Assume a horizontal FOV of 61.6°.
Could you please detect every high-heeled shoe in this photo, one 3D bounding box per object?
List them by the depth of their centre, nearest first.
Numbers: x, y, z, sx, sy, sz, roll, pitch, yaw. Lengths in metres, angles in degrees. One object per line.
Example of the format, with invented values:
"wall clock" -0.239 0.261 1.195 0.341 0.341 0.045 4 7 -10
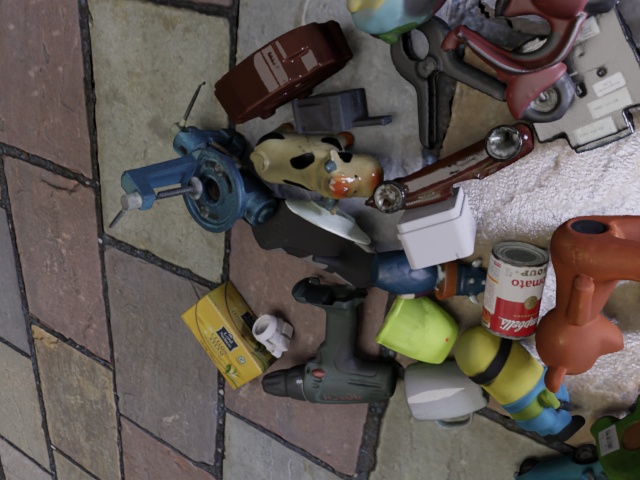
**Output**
"high-heeled shoe" -0.002 -0.002 0.814 0.249 0.145 0.086 39 113 48

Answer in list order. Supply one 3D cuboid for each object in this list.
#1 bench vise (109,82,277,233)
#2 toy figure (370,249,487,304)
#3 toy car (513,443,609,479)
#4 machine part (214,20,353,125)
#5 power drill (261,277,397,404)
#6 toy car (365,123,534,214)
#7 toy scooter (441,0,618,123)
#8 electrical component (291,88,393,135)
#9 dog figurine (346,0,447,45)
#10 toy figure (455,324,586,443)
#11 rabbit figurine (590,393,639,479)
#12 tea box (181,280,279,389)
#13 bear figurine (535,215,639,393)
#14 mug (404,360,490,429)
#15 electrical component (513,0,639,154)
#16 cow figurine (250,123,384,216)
"bench vise" -0.182 -0.093 0.753 0.224 0.240 0.129 52 130 12
"toy figure" 0.146 0.046 0.707 0.154 0.058 0.064 7 116 -6
"toy car" 0.335 0.347 0.710 0.162 0.103 0.109 -26 94 35
"machine part" -0.044 -0.205 0.671 0.179 0.179 0.056 -24 99 37
"power drill" 0.002 0.166 0.840 0.232 0.086 0.207 3 105 19
"toy car" 0.149 -0.076 0.624 0.202 0.089 0.053 -26 93 20
"toy scooter" 0.192 -0.207 0.499 0.135 0.075 0.183 22 123 12
"electrical component" 0.031 -0.167 0.695 0.119 0.075 0.047 3 112 36
"dog figurine" 0.148 -0.294 0.537 0.219 0.108 0.191 11 95 24
"toy figure" 0.255 0.183 0.696 0.180 0.089 0.082 51 123 7
"rabbit figurine" 0.424 0.275 0.607 0.170 0.159 0.121 34 117 -3
"tea box" -0.160 0.172 0.971 0.098 0.068 0.169 -39 86 38
"bear figurine" 0.311 0.075 0.597 0.132 0.120 0.195 4 114 27
"mug" 0.187 0.222 0.765 0.107 0.081 0.109 -17 101 30
"electrical component" 0.271 -0.160 0.556 0.115 0.058 0.134 -18 100 39
"cow figurine" -0.006 -0.099 0.716 0.195 0.127 0.085 16 123 27
